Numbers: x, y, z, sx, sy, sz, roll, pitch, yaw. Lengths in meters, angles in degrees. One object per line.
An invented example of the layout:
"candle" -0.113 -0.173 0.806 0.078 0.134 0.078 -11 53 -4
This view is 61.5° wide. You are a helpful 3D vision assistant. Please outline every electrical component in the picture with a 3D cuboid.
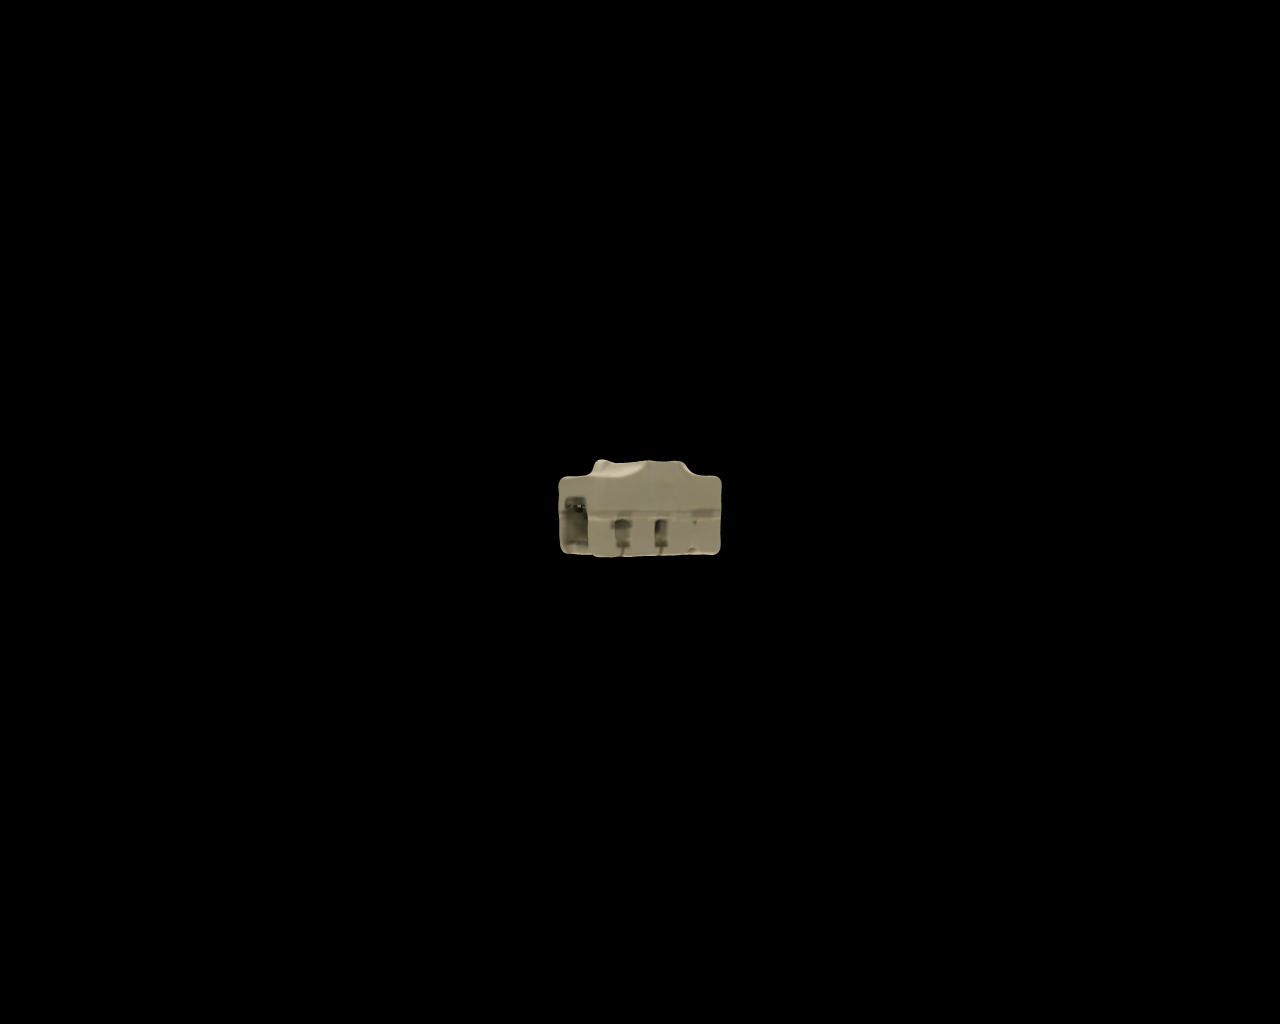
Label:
"electrical component" 0.001 -0.003 0.650 0.089 0.055 0.050 0 0 -32
